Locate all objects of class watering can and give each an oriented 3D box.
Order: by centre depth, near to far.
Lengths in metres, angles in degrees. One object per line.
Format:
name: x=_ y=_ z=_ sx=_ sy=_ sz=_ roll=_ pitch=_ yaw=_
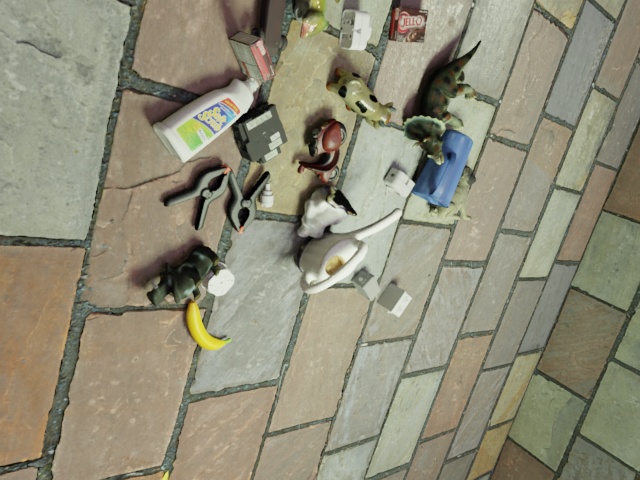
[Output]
watering can: x=0.065 y=0.021 z=1.456 sx=0.351 sy=0.225 sz=0.102 roll=-42 pitch=115 yaw=-18

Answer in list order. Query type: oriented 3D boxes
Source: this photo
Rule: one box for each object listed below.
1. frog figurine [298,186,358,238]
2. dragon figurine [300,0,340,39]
frog figurine: x=0.004 y=-0.073 z=1.460 sx=0.157 sy=0.125 sz=0.137 roll=-37 pitch=154 yaw=29
dragon figurine: x=0.004 y=-0.660 z=1.167 sx=0.241 sy=0.122 sz=0.413 roll=27 pitch=73 yaw=-65
